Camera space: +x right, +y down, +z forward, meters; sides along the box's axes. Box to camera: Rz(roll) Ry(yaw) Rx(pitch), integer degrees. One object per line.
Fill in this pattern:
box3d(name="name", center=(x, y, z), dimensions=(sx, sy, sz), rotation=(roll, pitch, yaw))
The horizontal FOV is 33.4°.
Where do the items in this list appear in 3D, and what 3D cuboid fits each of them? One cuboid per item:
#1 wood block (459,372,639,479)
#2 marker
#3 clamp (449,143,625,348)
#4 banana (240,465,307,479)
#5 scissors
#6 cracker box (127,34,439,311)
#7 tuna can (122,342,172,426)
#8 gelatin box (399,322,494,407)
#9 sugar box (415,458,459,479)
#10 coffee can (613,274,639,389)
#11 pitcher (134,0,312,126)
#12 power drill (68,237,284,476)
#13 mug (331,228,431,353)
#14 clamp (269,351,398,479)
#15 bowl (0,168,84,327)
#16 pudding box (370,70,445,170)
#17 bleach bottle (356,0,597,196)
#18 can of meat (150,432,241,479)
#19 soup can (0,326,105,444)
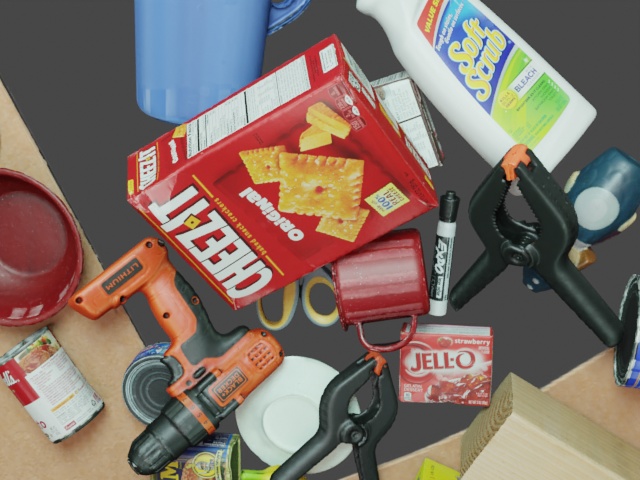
box3d(name="wood block", center=(0.244, 0.228, 1.011), dimensions=(0.206, 0.090, 0.091), rotation=(31, 110, -2))
box3d(name="marker", center=(0.116, 0.012, 1.003), dimensions=(0.020, 0.020, 0.121), rotation=(7, 108, 7))
box3d(name="clamp", center=(0.169, 0.006, 0.925), dimensions=(0.165, 0.036, 0.210), rotation=(6, 135, 33))
box3d(name="banana", center=(-0.021, 0.306, 1.104), dimensions=(0.069, 0.037, 0.198), rotation=(-20, 106, -3))
box3d(name="scissors", center=(-0.007, 0.001, 1.022), dimensions=(0.096, 0.016, 0.202), rotation=(18, 109, 2))
box3d(name="cracker box", center=(-0.031, -0.049, 0.910), dimensions=(0.214, 0.072, 0.164), rotation=(-28, 128, 16))
box3d(name="tuna can", center=(-0.157, 0.149, 1.085), dimensions=(0.086, 0.033, 0.086), rotation=(3, 108, 9))
box3d(name="gelatin box", center=(0.121, 0.120, 1.029), dimensions=(0.089, 0.030, 0.073), rotation=(2, 106, 8))
box3d(name="sugar box", center=(0.174, 0.283, 1.039), dimensions=(0.176, 0.093, 0.048), rotation=(21, 109, 2))
box3d(name="coffee can", center=(0.341, 0.091, 0.944), dimensions=(0.140, 0.102, 0.103), rotation=(9, 108, 7))
box3d(name="pitcher", center=(-0.088, -0.225, 0.914), dimensions=(0.149, 0.144, 0.243), rotation=(16, 114, 25))
box3d(name="power drill", center=(-0.153, 0.106, 1.023), dimensions=(0.184, 0.057, 0.187), rotation=(-42, 97, -17))
box3d(name="mug", center=(0.058, 0.045, 0.980), dimensions=(0.081, 0.093, 0.117), rotation=(-8, 74, 7))
box3d(name="clamp", center=(0.037, 0.195, 1.054), dimensions=(0.120, 0.039, 0.171), rotation=(26, 98, -25))
box3d(name="bowl", center=(-0.301, 0.001, 1.051), dimensions=(0.162, 0.055, 0.162), rotation=(3, 108, 9))
box3d(name="pudding box", center=(0.047, -0.095, 0.971), dimensions=(0.114, 0.039, 0.090), rotation=(-17, 105, 16))
box3d(name="bleach bottle", center=(0.114, -0.158, 0.916), dimensions=(0.251, 0.068, 0.102), rotation=(42, 77, -3))
box3d(name="can of meat", center=(-0.127, 0.245, 1.099), dimensions=(0.084, 0.057, 0.102), rotation=(3, 108, 6))
box3d(name="soup can", center=(-0.275, 0.147, 1.086), dimensions=(0.069, 0.068, 0.102), rotation=(-32, 100, 17))
